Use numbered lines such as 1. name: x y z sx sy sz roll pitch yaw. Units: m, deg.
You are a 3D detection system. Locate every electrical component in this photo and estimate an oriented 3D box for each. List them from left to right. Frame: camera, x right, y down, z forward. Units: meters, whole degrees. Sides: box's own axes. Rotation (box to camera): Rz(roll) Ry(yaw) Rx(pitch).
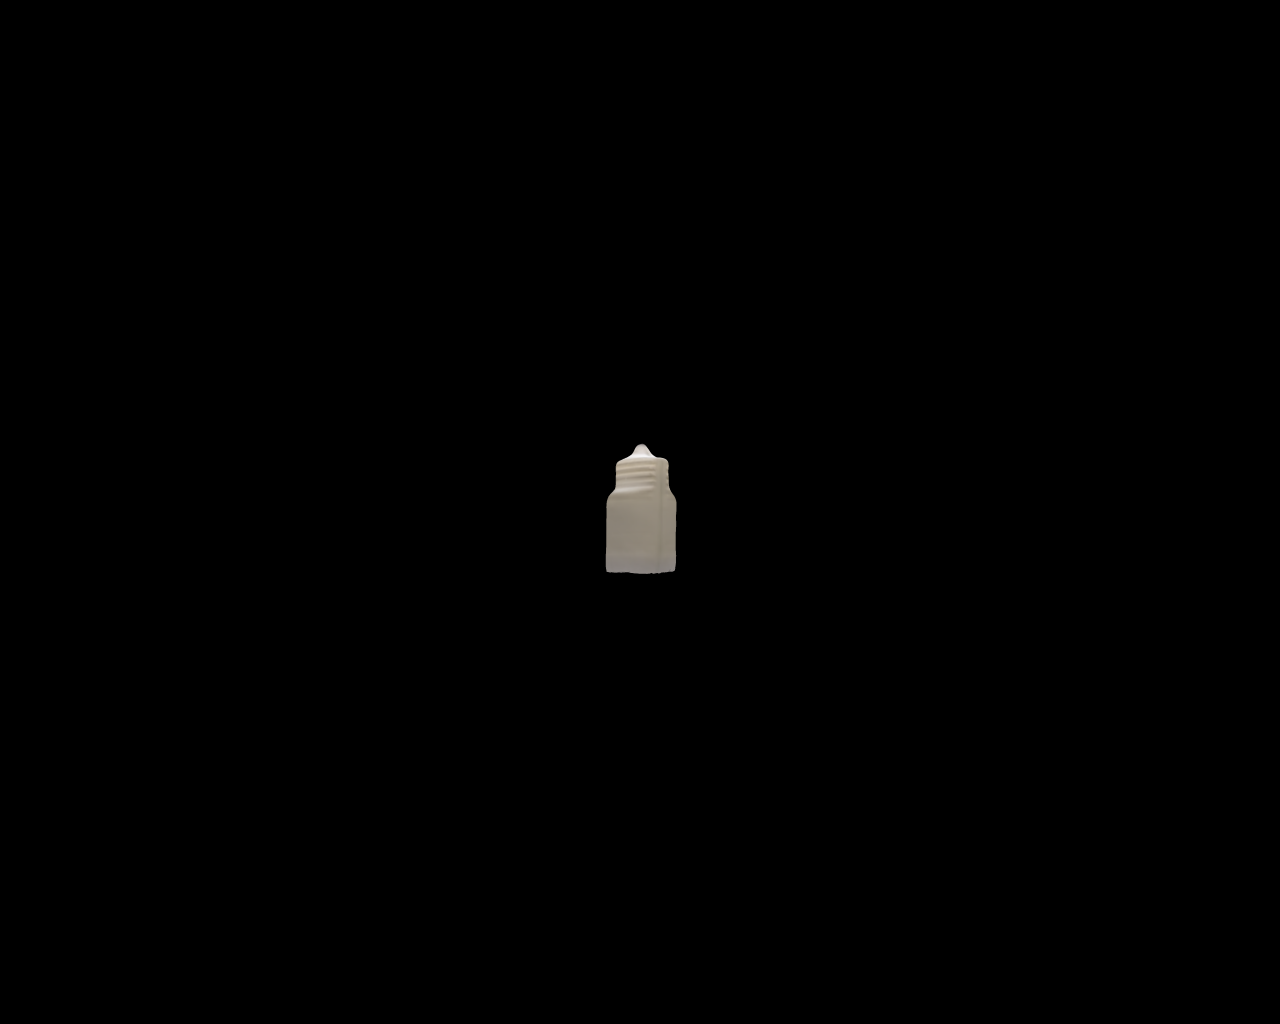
1. electrical component: 0.001 -0.003 0.650 0.043 0.081 0.043 0 -2 0
